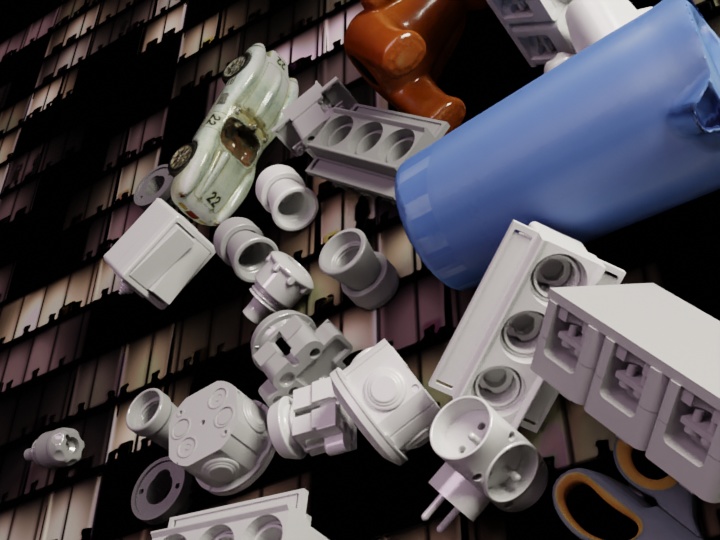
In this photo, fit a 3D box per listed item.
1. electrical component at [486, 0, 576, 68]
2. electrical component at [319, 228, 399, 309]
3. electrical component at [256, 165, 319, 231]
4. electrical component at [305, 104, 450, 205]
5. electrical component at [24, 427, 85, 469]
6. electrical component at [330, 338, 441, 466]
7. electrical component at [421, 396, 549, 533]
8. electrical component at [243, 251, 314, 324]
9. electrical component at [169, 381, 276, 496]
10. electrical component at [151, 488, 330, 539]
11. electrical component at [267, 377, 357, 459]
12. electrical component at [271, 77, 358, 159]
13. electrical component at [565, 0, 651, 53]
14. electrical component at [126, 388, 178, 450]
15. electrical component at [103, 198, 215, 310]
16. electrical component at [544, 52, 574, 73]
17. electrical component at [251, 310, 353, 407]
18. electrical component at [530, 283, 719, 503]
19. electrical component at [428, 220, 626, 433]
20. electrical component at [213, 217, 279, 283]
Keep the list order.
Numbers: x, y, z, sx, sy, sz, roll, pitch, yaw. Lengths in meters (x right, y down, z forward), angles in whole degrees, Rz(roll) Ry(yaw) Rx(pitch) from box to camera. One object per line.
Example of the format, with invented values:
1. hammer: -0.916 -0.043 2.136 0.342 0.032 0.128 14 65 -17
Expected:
1. electrical component: 0.149 -0.250 0.880 0.062 0.150 0.089 8 61 46
2. electrical component: 0.000 0.000 0.861 0.045 0.055 0.045 -23 43 24
3. electrical component: -0.068 -0.067 0.989 0.045 0.045 0.055 -42 39 3
4. electrical component: 0.020 -0.095 0.923 0.121 0.063 0.078 21 71 48
5. electrical component: -0.281 0.163 0.975 0.061 0.035 0.035 -16 47 33
6. electrical component: 0.020 0.091 0.746 0.051 0.080 0.080 -38 39 0
7. electrical component: 0.070 0.129 0.669 0.079 0.077 0.044 -49 39 -5
8. electrical component: -0.074 0.018 0.919 0.062 0.048 0.048 -48 39 6
9. electrical component: -0.108 0.131 0.841 0.080 0.051 0.080 -23 44 24
10. electrical component: -0.084 0.204 0.746 0.121 0.063 0.078 -18 46 28
11. electrical component: -0.035 0.113 0.801 0.055 0.048 0.066 -19 45 18
12. electrical component: -0.038 -0.140 1.030 0.081 0.042 0.063 -39 43 8
13. electrical component: 0.213 -0.184 0.844 0.079 0.043 0.077 -16 65 -15
14. electrical component: -0.166 0.127 0.899 0.040 0.046 0.040 -23 43 24
15. electrical component: -0.195 -0.009 1.032 0.096 0.061 0.061 -48 39 -5
16. electrical component: 0.171 -0.146 0.861 0.035 0.035 0.061 -31 43 15
17. electrical component: -0.051 0.067 0.845 0.078 0.058 0.057 -45 42 0
18. electrical component: 0.180 0.067 0.613 0.150 0.089 0.061 39 123 51
19. electrical component: 0.106 0.034 0.701 0.063 0.079 0.121 -86 21 -73
20. electrical component: -0.104 -0.019 0.977 0.045 0.045 0.055 -46 39 -2
